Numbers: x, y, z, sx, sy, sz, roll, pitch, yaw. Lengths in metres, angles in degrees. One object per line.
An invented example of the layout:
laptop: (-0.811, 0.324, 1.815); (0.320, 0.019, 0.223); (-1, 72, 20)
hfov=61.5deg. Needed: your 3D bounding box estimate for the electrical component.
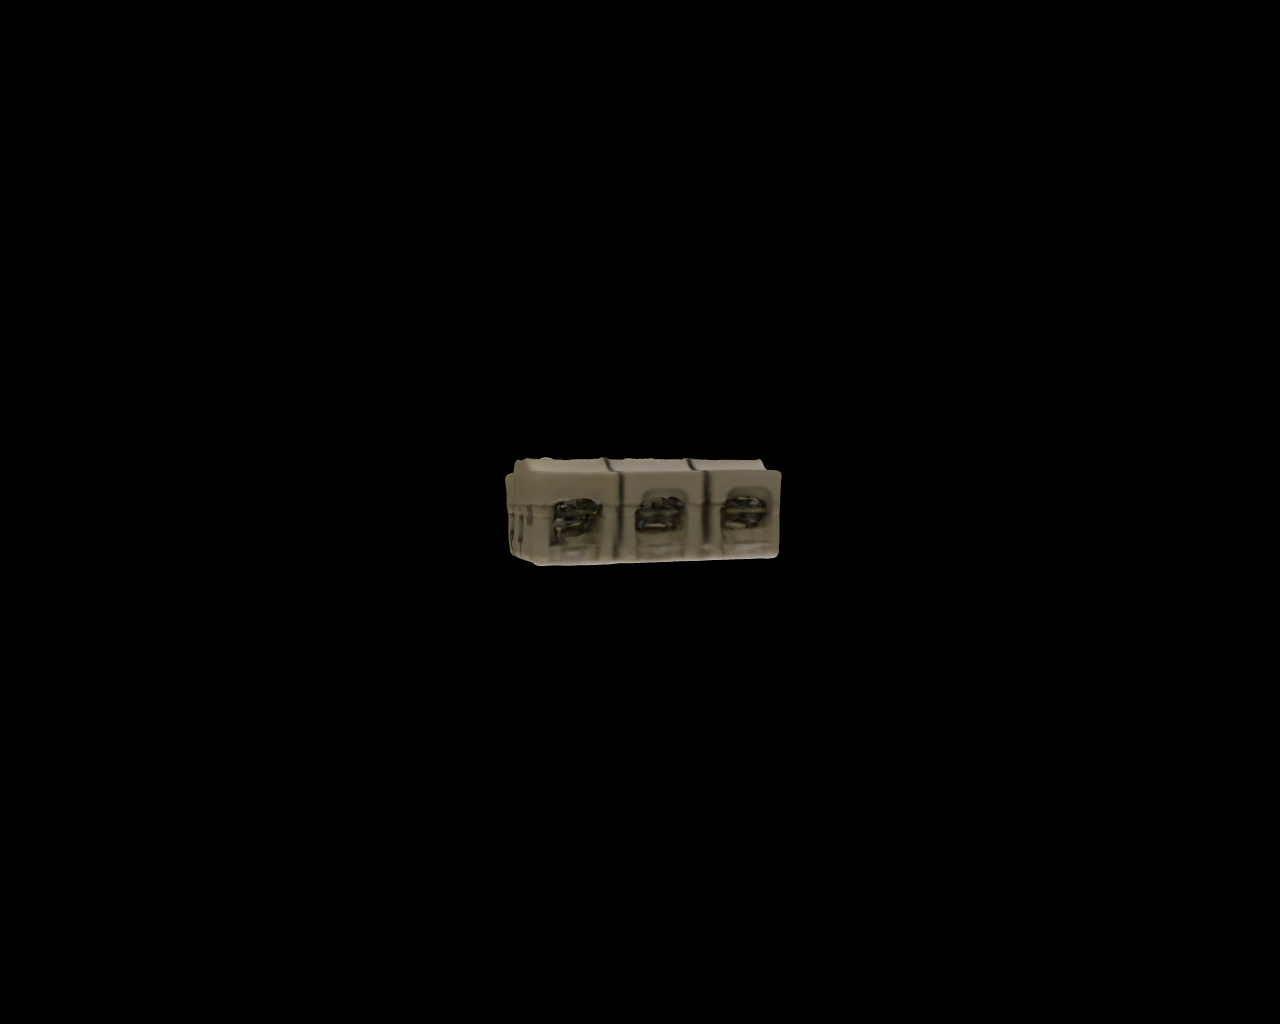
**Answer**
electrical component: (0.001, -0.003, 0.650); (0.150, 0.061, 0.089); (0, 0, -17)
